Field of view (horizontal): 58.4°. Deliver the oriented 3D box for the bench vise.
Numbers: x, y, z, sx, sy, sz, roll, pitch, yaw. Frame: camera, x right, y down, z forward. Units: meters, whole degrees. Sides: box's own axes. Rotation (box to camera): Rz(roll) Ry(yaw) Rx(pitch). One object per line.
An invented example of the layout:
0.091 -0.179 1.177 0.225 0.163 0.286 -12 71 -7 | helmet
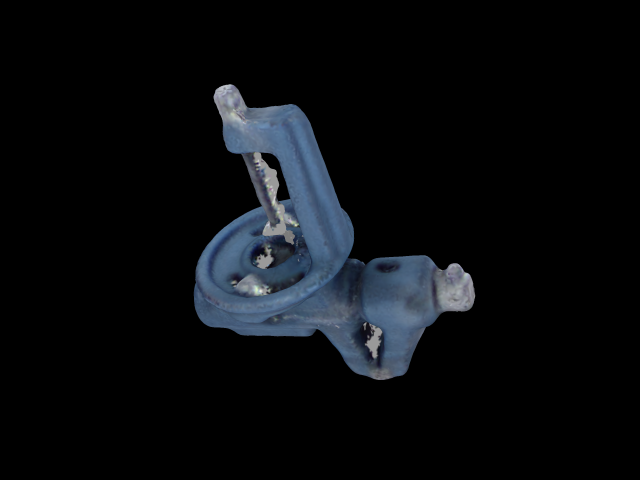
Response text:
0.003 -0.007 0.409 0.207 0.220 0.121 -2 42 -2 | bench vise
